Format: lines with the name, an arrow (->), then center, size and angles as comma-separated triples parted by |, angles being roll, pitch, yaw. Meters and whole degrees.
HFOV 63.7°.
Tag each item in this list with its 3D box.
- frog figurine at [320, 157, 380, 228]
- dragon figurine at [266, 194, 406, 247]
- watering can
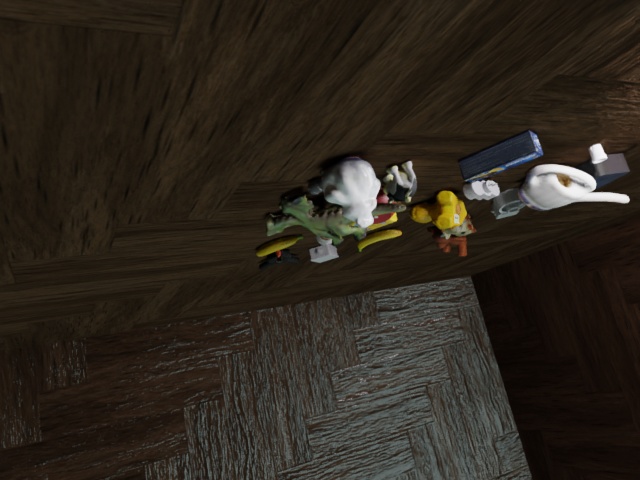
frog figurine -> 0.075, -0.107, 1.201 | 0.138, 0.161, 0.121 | -7, 163, -22
dragon figurine -> 0.004, -0.071, 1.401 | 0.241, 0.124, 0.406 | 14, 157, -42
watering can -> 0.807, -0.156, 1.685 | 0.346, 0.106, 0.221 | 19, 159, -17
